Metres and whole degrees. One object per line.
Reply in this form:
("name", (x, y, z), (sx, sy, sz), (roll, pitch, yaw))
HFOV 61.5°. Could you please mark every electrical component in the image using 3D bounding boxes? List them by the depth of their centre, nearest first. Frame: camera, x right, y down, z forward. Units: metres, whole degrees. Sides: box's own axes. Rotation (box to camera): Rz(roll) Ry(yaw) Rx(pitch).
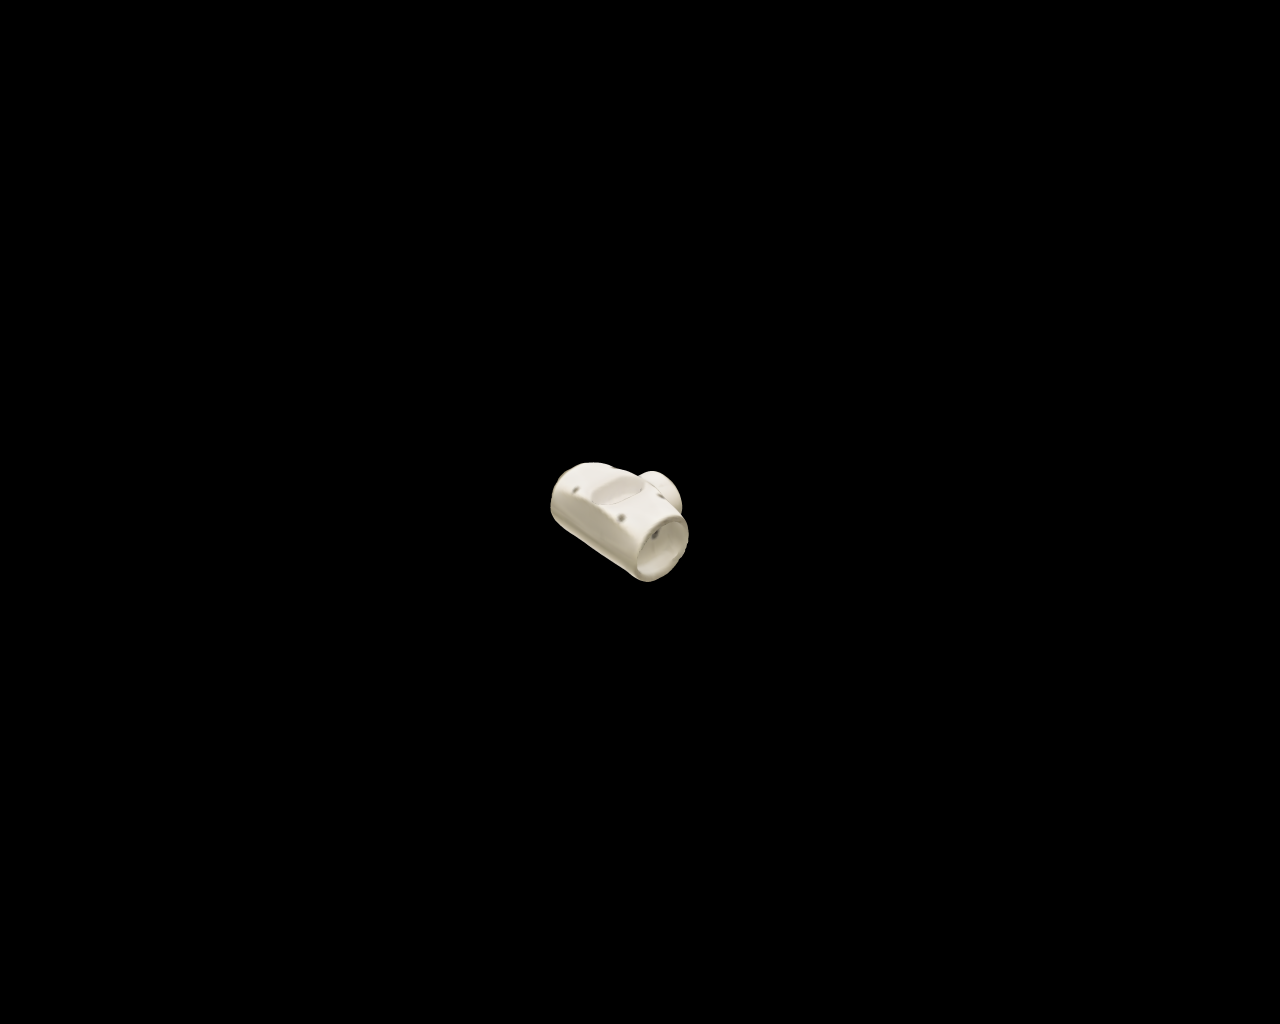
("electrical component", (0.001, -0.003, 0.650), (0.079, 0.043, 0.077), (-27, 44, -33))
